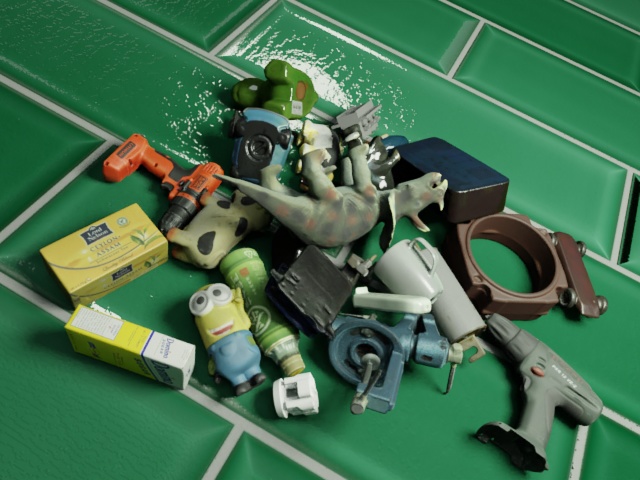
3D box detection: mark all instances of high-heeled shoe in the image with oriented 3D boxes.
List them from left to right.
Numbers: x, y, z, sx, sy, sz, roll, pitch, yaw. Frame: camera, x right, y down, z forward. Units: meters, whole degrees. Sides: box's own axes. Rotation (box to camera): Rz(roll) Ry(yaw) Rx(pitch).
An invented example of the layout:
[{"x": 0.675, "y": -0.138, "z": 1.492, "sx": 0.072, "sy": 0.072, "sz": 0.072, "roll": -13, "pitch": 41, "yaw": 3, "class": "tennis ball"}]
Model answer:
[{"x": -0.002, "y": -0.003, "z": 0.993, "sx": 0.145, "sy": 0.086, "sz": 0.248, "roll": 26, "pitch": 68, "yaw": -34, "class": "high-heeled shoe"}]

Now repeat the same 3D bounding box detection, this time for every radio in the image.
[{"x": 0.248, "y": -0.124, "z": 1.066, "sx": 0.131, "sy": 0.073, "sz": 0.230, "roll": -16, "pitch": 36, "yaw": -22, "class": "radio"}]

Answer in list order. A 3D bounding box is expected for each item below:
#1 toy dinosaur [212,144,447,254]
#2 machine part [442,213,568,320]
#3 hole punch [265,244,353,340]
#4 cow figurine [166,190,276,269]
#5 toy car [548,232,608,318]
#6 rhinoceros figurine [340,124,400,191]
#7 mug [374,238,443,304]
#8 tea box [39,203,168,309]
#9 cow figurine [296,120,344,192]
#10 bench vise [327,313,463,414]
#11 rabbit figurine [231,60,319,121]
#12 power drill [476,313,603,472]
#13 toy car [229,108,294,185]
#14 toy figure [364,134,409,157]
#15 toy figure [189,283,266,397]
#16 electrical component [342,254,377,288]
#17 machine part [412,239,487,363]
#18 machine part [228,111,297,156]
[{"x": 0.023, "y": -0.051, "z": 0.904, "sx": 0.405, "sy": 0.131, "sz": 0.192, "roll": -14, "pitch": 84, "yaw": -30, "class": "toy dinosaur"}, {"x": 0.347, "y": 0.045, "z": 1.018, "sx": 0.201, "sy": 0.087, "sz": 0.201, "roll": 3, "pitch": 57, "yaw": -12, "class": "machine part"}, {"x": -0.028, "y": 0.087, "z": 0.848, "sx": 0.142, "sy": 0.092, "sz": 0.116, "roll": 50, "pitch": 45, "yaw": -10, "class": "hole punch"}, {"x": -0.159, "y": -0.027, "z": 0.943, "sx": 0.127, "sy": 0.085, "sz": 0.195, "roll": 27, "pitch": 52, "yaw": 12, "class": "cow figurine"}, {"x": 0.496, "y": 0.068, "z": 1.059, "sx": 0.089, "sy": 0.053, "sz": 0.202, "roll": 14, "pitch": 50, "yaw": -17, "class": "toy car"}, {"x": 0.100, "y": -0.136, "z": 1.057, "sx": 0.112, "sy": 0.073, "sz": 0.190, "roll": -20, "pitch": 94, "yaw": -6, "class": "rhinoceros figurine"}, {"x": 0.162, "y": 0.056, "z": 0.905, "sx": 0.107, "sy": 0.109, "sz": 0.081, "roll": 50, "pitch": 31, "yaw": 20, "class": "mug"}, {"x": -0.345, "y": 0.025, "z": 0.871, "sx": 0.169, "sy": 0.068, "sz": 0.098, "roll": -35, "pitch": 71, "yaw": -30, "class": "tea box"}, {"x": 0.002, "y": -0.161, "z": 1.087, "sx": 0.098, "sy": 0.068, "sz": 0.167, "roll": 9, "pitch": 55, "yaw": -15, "class": "cow figurine"}, {"x": 0.104, "y": 0.188, "z": 0.817, "sx": 0.224, "sy": 0.128, "sz": 0.240, "roll": 20, "pitch": 25, "yaw": 9, "class": "bench vise"}, {"x": -0.100, "y": -0.312, "z": 1.117, "sx": 0.170, "sy": 0.121, "sz": 0.159, "roll": 11, "pitch": 22, "yaw": 31, "class": "rabbit figurine"}, {"x": 0.335, "y": 0.254, "z": 0.885, "sx": 0.232, "sy": 0.086, "sz": 0.207, "roll": 37, "pitch": 49, "yaw": 11, "class": "power drill"}, {"x": -0.109, "y": -0.168, "z": 1.034, "sx": 0.109, "sy": 0.161, "sz": 0.103, "roll": 14, "pitch": 12, "yaw": 6, "class": "toy car"}, {"x": 0.118, "y": -0.180, "z": 1.131, "sx": 0.154, "sy": 0.057, "sz": 0.064, "roll": -19, "pitch": 68, "yaw": -23, "class": "toy figure"}, {"x": -0.147, "y": 0.151, "z": 0.829, "sx": 0.082, "sy": 0.089, "sz": 0.180, "roll": -17, "pitch": 70, "yaw": -37, "class": "toy figure"}, {"x": 0.065, "y": 0.057, "z": 0.937, "sx": 0.045, "sy": 0.102, "sz": 0.078, "roll": 29, "pitch": 77, "yaw": 15, "class": "electrical component"}, {"x": 0.217, "y": 0.100, "z": 0.952, "sx": 0.079, "sy": 0.079, "sz": 0.243, "roll": -16, "pitch": 61, "yaw": -23, "class": "machine part"}, {"x": -0.122, "y": -0.218, "z": 1.111, "sx": 0.139, "sy": 0.039, "sz": 0.084, "roll": 20, "pitch": 59, "yaw": -2, "class": "machine part"}]
